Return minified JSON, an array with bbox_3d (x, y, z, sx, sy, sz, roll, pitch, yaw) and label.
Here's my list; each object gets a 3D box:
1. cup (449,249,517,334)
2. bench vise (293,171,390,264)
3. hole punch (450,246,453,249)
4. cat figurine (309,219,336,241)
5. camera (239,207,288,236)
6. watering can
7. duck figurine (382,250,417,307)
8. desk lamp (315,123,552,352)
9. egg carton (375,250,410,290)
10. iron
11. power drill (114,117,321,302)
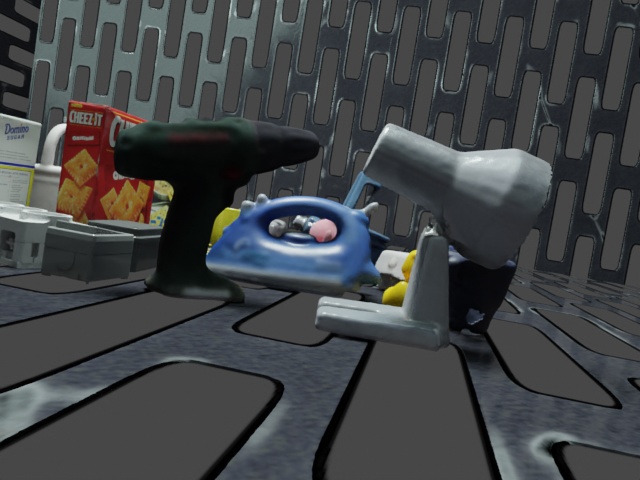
[{"bbox_3d":[0.175,0.063,0.679,0.091,0.095,0.118,11,4,36],"label":"cup"},{"bbox_3d":[0.058,-0.044,1.169,0.208,0.220,0.121,8,3,-19],"label":"bench vise"},{"bbox_3d":[0.221,0.051,1.091,0.109,0.091,0.100,8,3,-27],"label":"hole punch"},{"bbox_3d":[0.010,0.004,1.089,0.067,0.118,0.128,9,3,-2],"label":"cat figurine"},{"bbox_3d":[-0.124,-0.017,1.247,0.142,0.101,0.137,11,3,25],"label":"camera"},{"bbox_3d":[-0.460,-0.106,0.991,0.173,0.194,0.100,8,3,-13],"label":"watering can"},{"bbox_3d":[0.127,0.056,0.767,0.077,0.086,0.105,11,3,30],"label":"duck figurine"},{"bbox_3d":[0.111,-0.002,0.582,0.203,0.213,0.118,9,3,0],"label":"desk lamp"},{"bbox_3d":[0.157,0.060,0.941,0.107,0.069,0.150,8,3,-25],"label":"egg carton"},{"bbox_3d":[-0.038,-0.002,0.828,0.258,0.141,0.118,9,3,-6],"label":"iron"},{"bbox_3d":[-0.118,-0.040,0.648,0.230,0.208,0.075,8,3,-26],"label":"power drill"}]
